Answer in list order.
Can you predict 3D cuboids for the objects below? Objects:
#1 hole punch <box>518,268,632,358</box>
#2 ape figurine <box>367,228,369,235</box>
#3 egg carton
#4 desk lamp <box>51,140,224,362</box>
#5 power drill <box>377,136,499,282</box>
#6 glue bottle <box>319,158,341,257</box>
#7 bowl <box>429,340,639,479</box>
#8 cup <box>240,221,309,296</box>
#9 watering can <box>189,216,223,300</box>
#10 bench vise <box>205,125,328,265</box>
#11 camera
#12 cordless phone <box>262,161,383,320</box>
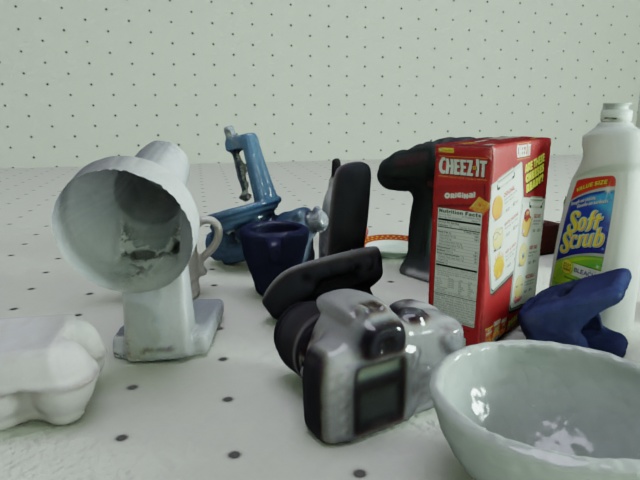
[{"bbox_3d":[0.258,0.072,0.581,0.100,0.091,0.109,8,16,32],"label":"hole punch"},{"bbox_3d":[0.056,-0.035,1.036,0.078,0.092,0.075,-10,17,-37],"label":"ape figurine"},{"bbox_3d":[-0.259,0.109,0.476,0.150,0.069,0.107,-3,14,-12],"label":"egg carton"},{"bbox_3d":[-0.168,0.012,0.575,0.118,0.213,0.203,-1,13,-1],"label":"desk lamp"},{"bbox_3d":[0.175,-0.047,0.831,0.076,0.208,0.228,-11,17,-37],"label":"power drill"},{"bbox_3d":[0.025,-0.036,0.861,0.037,0.173,0.078,-5,14,-21],"label":"glue bottle"},{"bbox_3d":[0.153,0.130,0.372,0.167,0.075,0.167,0,13,0],"label":"bowl"},{"bbox_3d":[-0.058,0.031,0.751,0.091,0.095,0.117,-1,13,-5],"label":"cup"},{"bbox_3d":[-0.218,-0.017,0.741,0.173,0.194,0.100,-9,16,-34],"label":"watering can"},{"bbox_3d":[-0.082,-0.064,0.881,0.207,0.220,0.121,2,14,10],"label":"bench vise"},{"bbox_3d":[0.030,0.087,0.497,0.143,0.101,0.136,-9,16,-32],"label":"camera"},{"bbox_3d":[0.006,0.002,0.673,0.148,0.185,0.093,-13,19,-43],"label":"cordless phone"}]
